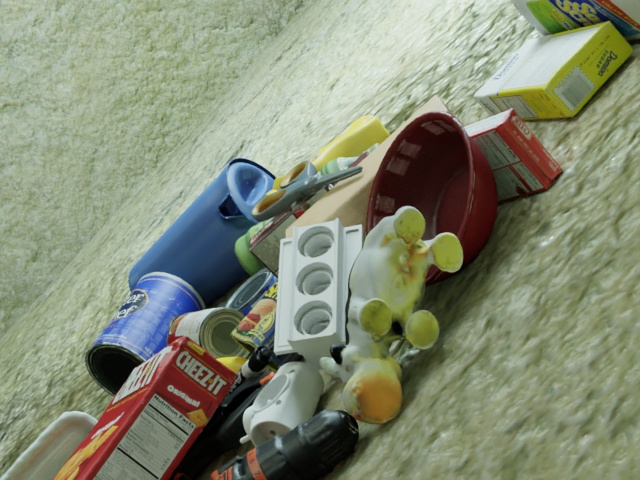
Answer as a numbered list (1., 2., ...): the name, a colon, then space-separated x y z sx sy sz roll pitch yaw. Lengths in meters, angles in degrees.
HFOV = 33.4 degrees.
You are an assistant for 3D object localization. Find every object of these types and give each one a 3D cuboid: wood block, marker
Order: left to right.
1. marker: -0.075 0.137 1.041 0.121 0.020 0.020 -52 4 48
2. wood block: 0.071 -0.035 1.048 0.206 0.090 0.091 -42 15 10

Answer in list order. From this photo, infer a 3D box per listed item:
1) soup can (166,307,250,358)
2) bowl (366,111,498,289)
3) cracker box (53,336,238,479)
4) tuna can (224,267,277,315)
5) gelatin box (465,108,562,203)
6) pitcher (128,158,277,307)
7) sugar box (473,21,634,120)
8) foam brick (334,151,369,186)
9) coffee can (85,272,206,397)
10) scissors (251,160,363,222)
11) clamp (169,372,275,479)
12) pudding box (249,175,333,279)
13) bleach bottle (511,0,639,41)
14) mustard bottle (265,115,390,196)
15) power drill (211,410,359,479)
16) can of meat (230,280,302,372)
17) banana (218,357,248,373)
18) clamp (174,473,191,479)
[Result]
1. soup can: -0.124 0.112 1.208 0.068 0.068 0.102 -51 17 -24
2. bowl: 0.104 -0.028 0.926 0.162 0.055 0.162 -33 52 54
3. cracker box: -0.186 0.203 0.996 0.213 0.072 0.164 -56 12 -30
4. tuna can: -0.075 0.071 1.254 0.086 0.033 0.086 -41 15 13
5. gelatin box: 0.159 -0.072 0.945 0.030 0.073 0.089 -49 15 -26
6. pitcher: -0.142 0.010 1.452 0.243 0.149 0.145 -40 34 28
7. sugar box: 0.229 -0.165 1.072 0.093 0.048 0.176 -46 11 -6
8. foam brick: 0.059 -0.048 1.139 0.051 0.078 0.053 -43 15 9
9. coffee can: -0.220 0.124 1.361 0.103 0.102 0.140 -31 19 40
10. scissors: -0.002 -0.069 1.126 0.202 0.016 0.096 -25 25 47
11. clamp: -0.093 0.174 1.015 0.172 0.039 0.120 -39 20 18
12. pudding box: -0.008 0.001 1.158 0.113 0.090 0.039 -41 16 11
13. bleach bottle: 0.278 -0.236 1.020 0.068 0.102 0.251 -50 15 -3
14. mustard bottle: -0.001 -0.084 1.364 0.191 0.058 0.096 -37 3 -18
15. power drill: -0.044 0.211 0.752 0.184 0.057 0.187 -38 14 9
16. can of meat: -0.037 0.085 1.075 0.084 0.057 0.102 -49 16 -11
17. banana: -0.132 0.170 1.144 0.198 0.037 0.069 -39 40 26
18. clamp: -0.157 0.281 0.890 0.165 0.036 0.209 -43 11 30
